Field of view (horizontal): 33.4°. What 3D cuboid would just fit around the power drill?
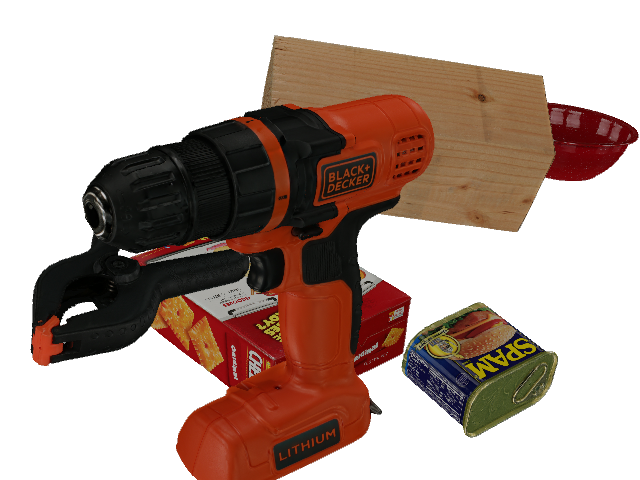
[{"bbox_3d":[-0.027,0.028,0.510,0.184,0.188,0.057,-16,36,-36],"label":"power drill"}]

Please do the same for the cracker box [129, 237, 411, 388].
[{"bbox_3d":[-0.050,0.061,0.984,0.163,0.072,0.214,-21,37,-37],"label":"cracker box"}]

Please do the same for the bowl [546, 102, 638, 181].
[{"bbox_3d":[0.265,-0.107,1.182,0.162,0.055,0.162,5,23,-3],"label":"bowl"}]

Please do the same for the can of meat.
[{"bbox_3d":[0.131,0.104,0.890,0.101,0.057,0.084,-21,43,-32],"label":"can of meat"}]

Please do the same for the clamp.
[{"bbox_3d":[-0.141,0.021,0.715,0.120,0.039,0.171,25,34,25],"label":"clamp"}]

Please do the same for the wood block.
[{"bbox_3d":[0.059,-0.079,0.802,0.206,0.091,0.090,7,-40,-7],"label":"wood block"}]
